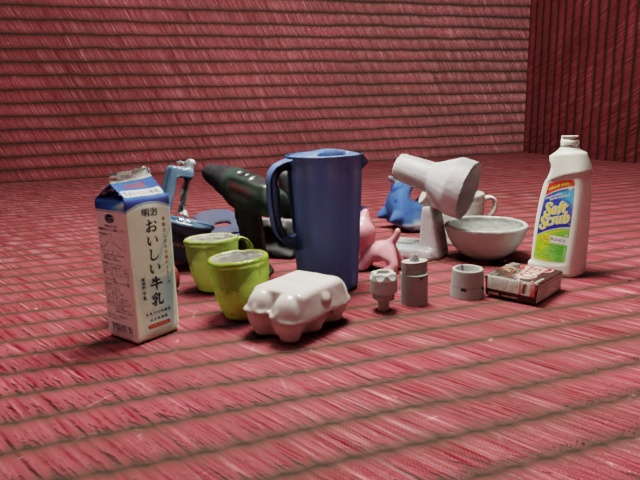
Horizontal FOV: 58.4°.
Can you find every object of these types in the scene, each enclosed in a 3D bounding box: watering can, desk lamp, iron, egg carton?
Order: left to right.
[{"bbox_3d":[-0.030,0.093,0.830,0.107,0.069,0.151,8,16,36],"label":"egg carton"},{"bbox_3d":[0.282,-0.104,1.486,0.259,0.141,0.118,-6,14,-19],"label":"iron"},{"bbox_3d":[0.225,-0.070,1.184,0.202,0.214,0.118,7,15,32],"label":"desk lamp"},{"bbox_3d":[0.315,-0.088,1.297,0.173,0.194,0.100,-8,15,-26],"label":"watering can"}]

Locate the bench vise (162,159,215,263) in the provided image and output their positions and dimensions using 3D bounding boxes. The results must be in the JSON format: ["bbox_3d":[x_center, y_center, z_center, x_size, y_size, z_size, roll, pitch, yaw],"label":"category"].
[{"bbox_3d":[-0.299,-0.045,1.130,0.121,0.220,0.208,10,18,42],"label":"bench vise"}]

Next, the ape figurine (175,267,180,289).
[{"bbox_3d":[-0.286,0.049,1.001,0.076,0.092,0.077,-6,14,-17],"label":"ape figurine"}]

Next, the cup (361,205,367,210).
[{"bbox_3d":[0.049,-0.026,1.282,0.118,0.095,0.091,-6,14,-16],"label":"cup"}]

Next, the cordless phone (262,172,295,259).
[{"bbox_3d":[-0.095,-0.060,1.244,0.147,0.185,0.094,2,14,16],"label":"cordless phone"}]

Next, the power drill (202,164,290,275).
[{"bbox_3d":[-0.149,-0.038,1.104,0.228,0.208,0.076,10,18,42],"label":"power drill"}]

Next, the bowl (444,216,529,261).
[{"bbox_3d":[0.340,0.000,1.177,0.167,0.075,0.167,-2,13,1],"label":"bowl"}]

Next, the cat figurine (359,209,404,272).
[{"bbox_3d":[0.098,0.000,1.112,0.127,0.118,0.067,4,14,22],"label":"cat figurine"}]

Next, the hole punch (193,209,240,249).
[{"bbox_3d":[-0.219,-0.019,1.294,0.109,0.091,0.100,-12,17,-38],"label":"hole punch"}]
